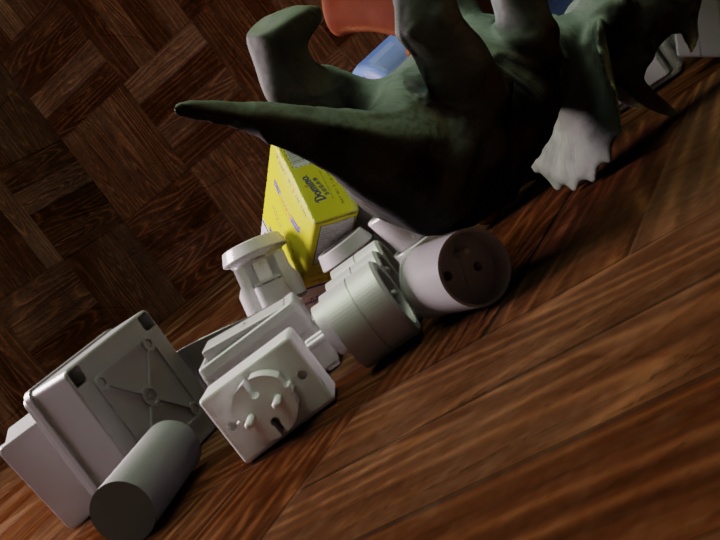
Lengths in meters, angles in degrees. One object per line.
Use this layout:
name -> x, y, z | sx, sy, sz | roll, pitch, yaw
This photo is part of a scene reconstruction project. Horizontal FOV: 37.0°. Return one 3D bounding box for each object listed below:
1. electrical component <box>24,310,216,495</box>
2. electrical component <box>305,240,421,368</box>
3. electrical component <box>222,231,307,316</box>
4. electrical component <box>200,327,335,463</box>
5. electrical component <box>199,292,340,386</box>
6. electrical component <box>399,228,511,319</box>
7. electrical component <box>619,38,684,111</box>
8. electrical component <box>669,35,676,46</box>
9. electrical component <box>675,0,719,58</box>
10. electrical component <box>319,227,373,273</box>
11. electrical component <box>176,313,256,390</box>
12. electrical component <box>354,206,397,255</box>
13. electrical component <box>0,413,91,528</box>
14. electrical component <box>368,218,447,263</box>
electrical component -> -0.172, 0.103, 0.793 | 0.056, 0.108, 0.108 | -30, 9, 31
electrical component -> -0.006, 0.029, 0.677 | 0.074, 0.052, 0.138 | -36, 6, 8
electrical component -> -0.080, 0.004, 0.894 | 0.058, 0.057, 0.078 | -24, -4, -6
electrical component -> -0.053, 0.075, 0.619 | 0.066, 0.047, 0.076 | -37, 5, 3
electrical component -> -0.059, 0.055, 0.741 | 0.096, 0.061, 0.061 | -37, 6, 0
electrical component -> 0.048, 0.004, 0.609 | 0.043, 0.043, 0.081 | -39, 6, -20
electrical component -> 0.211, -0.166, 0.891 | 0.096, 0.061, 0.061 | -34, 7, 27
electrical component -> 0.288, -0.216, 0.864 | 0.078, 0.058, 0.057 | -40, 4, -33
electrical component -> 0.271, -0.192, 0.776 | 0.077, 0.065, 0.047 | 10, 39, 40
electrical component -> 0.000, 0.000, 0.848 | 0.048, 0.055, 0.066 | -39, 6, -17
electrical component -> -0.097, 0.065, 0.865 | 0.099, 0.064, 0.099 | -36, 6, 4
electrical component -> 0.025, -0.040, 0.910 | 0.057, 0.078, 0.113 | -35, 5, -17
electrical component -> -0.222, 0.139, 0.853 | 0.100, 0.099, 0.048 | -37, 18, -3
electrical component -> 0.040, -0.027, 0.829 | 0.045, 0.055, 0.045 | -36, 6, 4
